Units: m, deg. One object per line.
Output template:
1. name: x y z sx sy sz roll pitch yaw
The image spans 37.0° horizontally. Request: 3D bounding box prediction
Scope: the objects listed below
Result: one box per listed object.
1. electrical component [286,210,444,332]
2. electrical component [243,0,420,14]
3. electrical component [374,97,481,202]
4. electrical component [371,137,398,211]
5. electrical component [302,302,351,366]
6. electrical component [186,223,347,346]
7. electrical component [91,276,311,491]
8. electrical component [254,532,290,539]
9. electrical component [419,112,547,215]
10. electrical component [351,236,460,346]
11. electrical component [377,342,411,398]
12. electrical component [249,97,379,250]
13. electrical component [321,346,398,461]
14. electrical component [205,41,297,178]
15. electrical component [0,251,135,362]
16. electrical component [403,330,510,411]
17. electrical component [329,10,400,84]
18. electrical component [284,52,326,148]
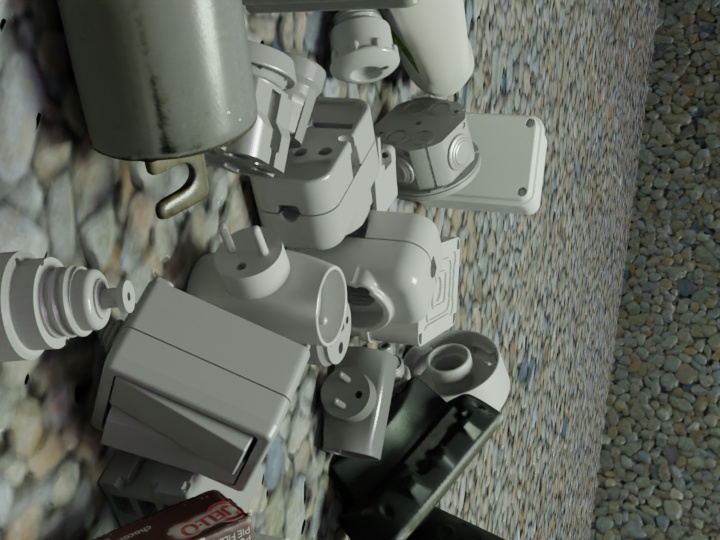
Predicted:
1. electrical component: 0.000 0.000 0.693 0.053 0.095 0.059 70 31 -50
2. electrical component: -0.007 -0.194 0.604 0.108 0.109 0.056 -64 149 -44
3. electrical component: 0.051 -0.094 0.838 0.080 0.080 0.051 -65 147 -43
4. electrical component: -0.001 -0.060 0.758 0.063 0.042 0.081 -57 148 -59
5. electrical component: -0.038 0.034 0.655 0.045 0.055 0.045 5 90 -70
6. electrical component: -0.054 0.004 0.571 0.079 0.077 0.043 73 29 -46
7. electrical component: -0.081 0.054 0.494 0.061 0.096 0.061 118 -5 -51
8. electrical component: -0.080 0.201 0.579 0.078 0.057 0.113 -11 105 -70
9. electrical component: 0.100 -0.093 0.924 0.057 0.113 0.078 29 67 -72
10. electrical component: 0.036 0.013 0.856 0.113 0.057 0.078 -19 113 -69
11. electrical component: 0.024 0.085 0.874 0.035 0.035 0.061 -60 147 -49
12. electrical component: -0.026 -0.058 0.668 0.095 0.054 0.059 -63 151 -45
13. electrical component: -0.005 0.093 0.779 0.079 0.044 0.077 47 51 -65
14. electrical component: -0.064 -0.084 0.550 0.078 0.058 0.057 23 76 -70
15. electrical component: -0.121 0.013 0.393 0.040 0.078 0.040 -5 90 -81
16. electrical component: 0.083 0.102 0.958 0.099 0.099 0.064 -63 144 -47
17. electrical component: 0.000 -0.161 0.732 0.048 0.048 0.062 33 45 -68
18. electrical component: -0.045 -0.099 0.628 0.040 0.040 0.046 37 66 -67
